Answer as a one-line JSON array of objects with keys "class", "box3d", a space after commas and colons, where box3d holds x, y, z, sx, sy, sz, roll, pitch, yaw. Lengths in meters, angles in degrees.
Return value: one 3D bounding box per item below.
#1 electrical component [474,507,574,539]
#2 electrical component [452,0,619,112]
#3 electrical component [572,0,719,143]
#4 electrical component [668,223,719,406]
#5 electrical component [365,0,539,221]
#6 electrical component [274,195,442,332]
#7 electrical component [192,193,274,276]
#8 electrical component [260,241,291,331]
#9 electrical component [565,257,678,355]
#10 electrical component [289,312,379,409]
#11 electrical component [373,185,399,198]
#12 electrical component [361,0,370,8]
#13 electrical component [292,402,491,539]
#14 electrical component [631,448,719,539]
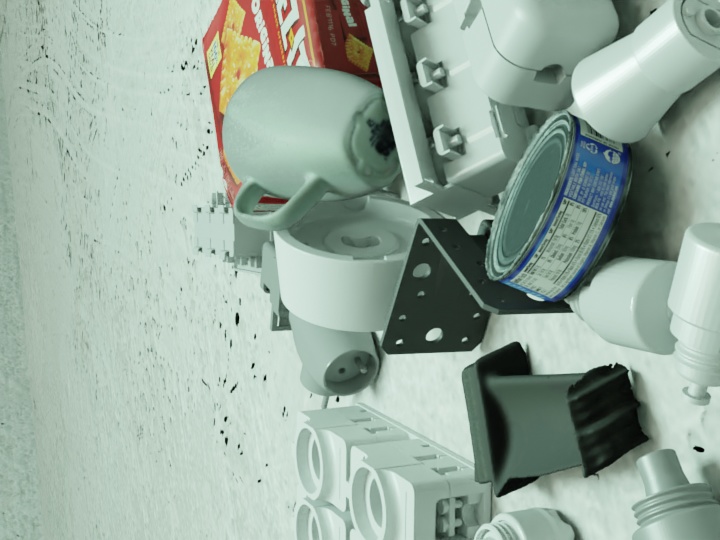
[{"class": "electrical component", "box3d": [0.078, 0.148, 0.559, 0.043, 0.062, 0.043, 177, 90, -66]}, {"class": "electrical component", "box3d": [0.084, -0.132, 0.517, 0.059, 0.054, 0.095, 117, 151, -48]}, {"class": "electrical component", "box3d": [0.127, -0.088, 0.455, 0.065, 0.044, 0.044, -40, 56, 55]}, {"class": "electrical component", "box3d": [0.143, 0.017, 0.429, 0.040, 0.040, 0.078, -135, 48, -56]}, {"class": "electrical component", "box3d": [0.052, -0.097, 0.583, 0.063, 0.079, 0.121, -25, 66, 32]}, {"class": "electrical component", "box3d": [0.000, 0.000, 0.669, 0.108, 0.108, 0.060, -134, 41, -56]}, {"class": "electrical component", "box3d": [-0.103, -0.035, 0.940, 0.121, 0.063, 0.078, -172, 80, -65]}, {"class": "electrical component", "box3d": [-0.053, 0.005, 0.859, 0.064, 0.042, 0.081, -139, 52, -60]}, {"class": "electrical component", "box3d": [0.119, 0.014, 0.482, 0.078, 0.040, 0.040, -169, 78, -65]}, {"class": "electrical component", "box3d": [-0.023, 0.067, 0.798, 0.077, 0.043, 0.079, -123, 38, -48]}, {"class": "electrical component", "box3d": [-0.011, -0.065, 0.735, 0.079, 0.077, 0.043, 22, 82, 24]}, {"class": "electrical component", "box3d": [0.042, -0.202, 0.615, 0.138, 0.052, 0.073, 173, 95, -65]}, {"class": "electrical component", "box3d": [0.011, 0.162, 0.710, 0.186, 0.060, 0.105, -165, 74, -65]}, {"class": "electrical component", "box3d": [0.135, 0.107, 0.452, 0.043, 0.043, 0.062, 123, 139, -52]}]
